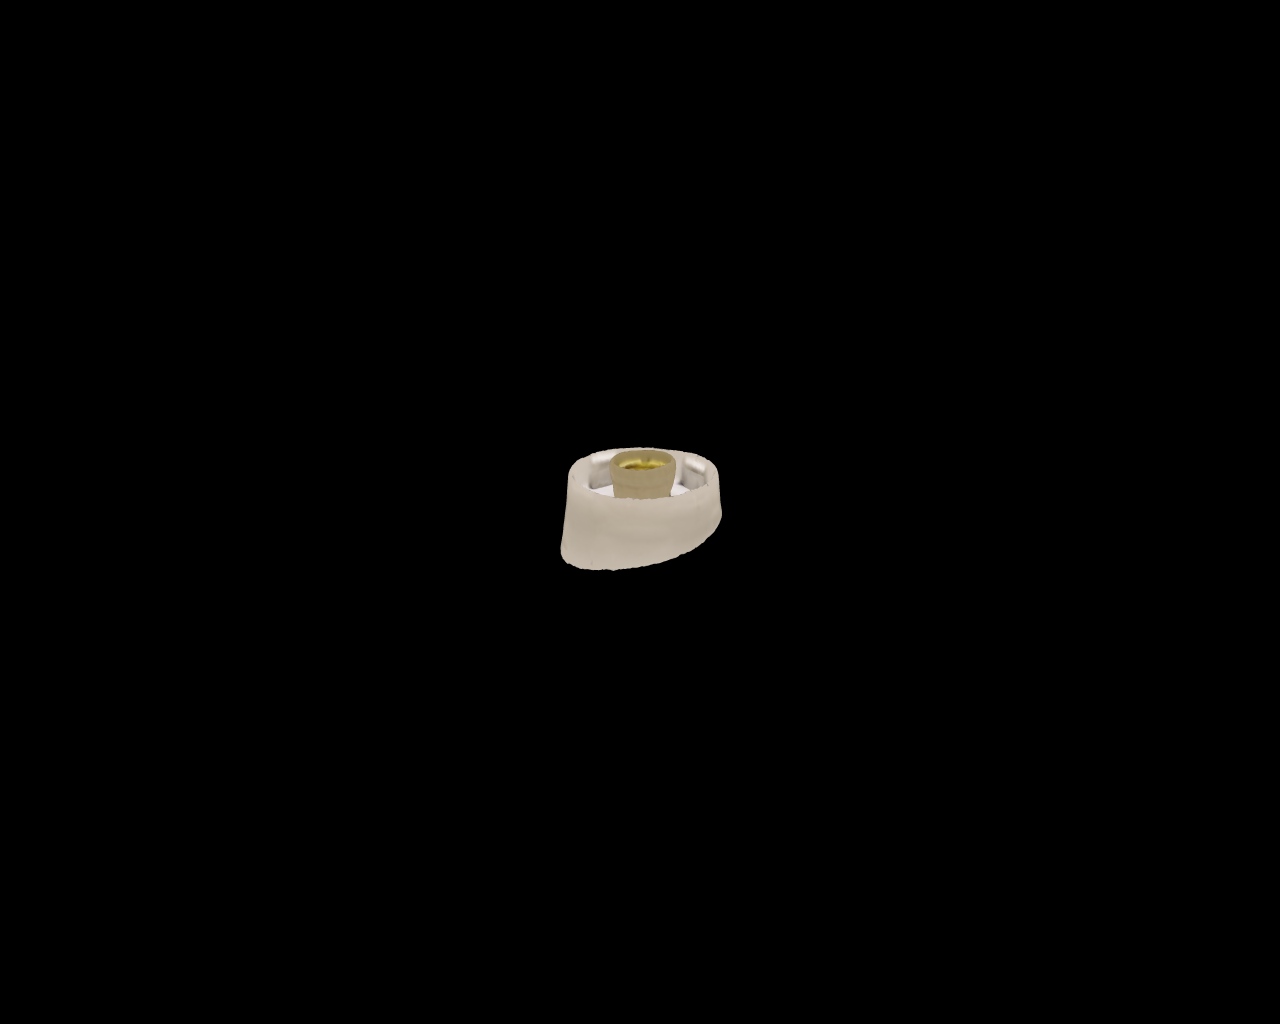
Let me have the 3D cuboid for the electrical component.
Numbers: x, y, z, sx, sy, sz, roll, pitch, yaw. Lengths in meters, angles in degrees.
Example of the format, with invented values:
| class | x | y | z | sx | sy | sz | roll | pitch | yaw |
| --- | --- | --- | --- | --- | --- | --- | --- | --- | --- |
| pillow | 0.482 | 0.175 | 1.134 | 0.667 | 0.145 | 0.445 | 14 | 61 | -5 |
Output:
| class | x | y | z | sx | sy | sz | roll | pitch | yaw |
| --- | --- | --- | --- | --- | --- | --- | --- | --- | --- |
| electrical component | 0.001 | -0.003 | 0.650 | 0.099 | 0.064 | 0.099 | 0 | 23 | 0 |
